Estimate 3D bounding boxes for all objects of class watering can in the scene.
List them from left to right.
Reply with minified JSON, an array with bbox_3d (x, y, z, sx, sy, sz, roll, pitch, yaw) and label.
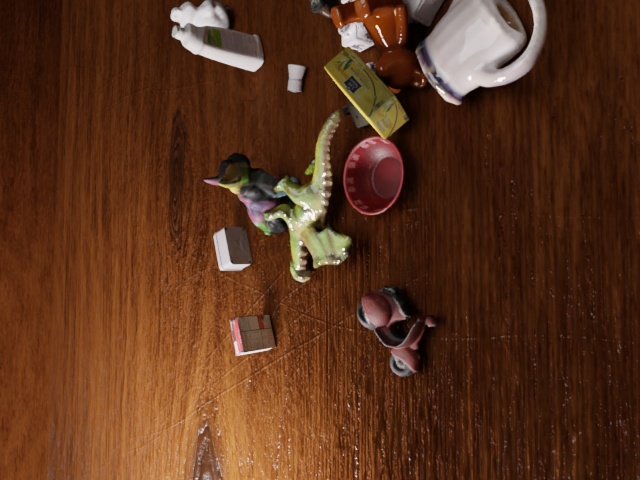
[{"bbox_3d":[0.264,-0.386,0.900,0.103,0.355,0.220,16,-41,-36],"label":"watering can"}]

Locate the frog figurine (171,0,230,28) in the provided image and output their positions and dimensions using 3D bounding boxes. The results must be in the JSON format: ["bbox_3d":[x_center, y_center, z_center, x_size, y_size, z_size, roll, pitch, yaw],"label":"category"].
[{"bbox_3d":[-0.350,-0.648,1.517,0.159,0.124,0.135,0,-28,-44],"label":"frog figurine"}]

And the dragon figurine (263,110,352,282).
[{"bbox_3d":[0.003,-0.057,1.141,0.123,0.246,0.401,-12,-34,-39],"label":"dragon figurine"}]
